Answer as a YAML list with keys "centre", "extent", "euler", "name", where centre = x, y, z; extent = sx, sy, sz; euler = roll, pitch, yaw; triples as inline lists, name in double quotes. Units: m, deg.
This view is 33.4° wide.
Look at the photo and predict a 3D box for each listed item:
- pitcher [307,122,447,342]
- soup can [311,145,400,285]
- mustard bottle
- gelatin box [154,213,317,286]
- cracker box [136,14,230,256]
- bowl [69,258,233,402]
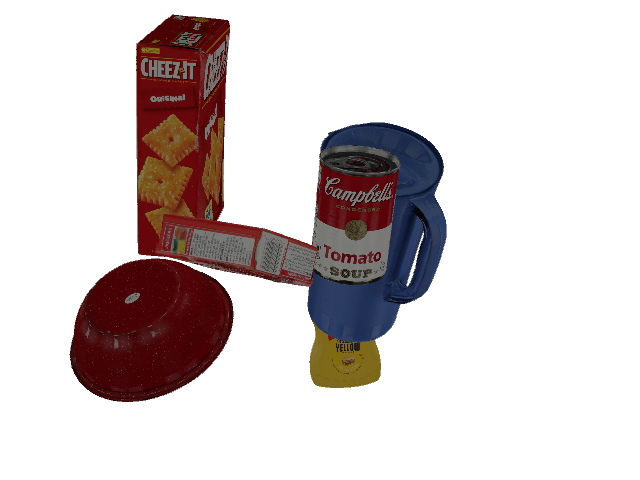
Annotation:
- centre: [0.058, 0.004, 1.199]
  extent: [0.145, 0.243, 0.149]
  euler: [10, 40, 1]
  name: "pitcher"
- centre: [0.028, -0.022, 0.901]
  extent: [0.068, 0.102, 0.068]
  euler: [5, 24, -2]
  name: "soup can"
- centre: [0.033, 0.102, 1.436]
  extent: [0.096, 0.192, 0.058]
  euler: [-3, 20, -6]
  name: "mustard bottle"
- centre: [-0.052, 0.007, 0.695]
  extent: [0.073, 0.030, 0.089]
  euler: [10, -5, 24]
  name: "gelatin box"
- centre: [-0.138, -0.110, 1.093]
  extent: [0.072, 0.214, 0.164]
  euler: [5, 22, 2]
  name: "cracker box"
- centre: [-0.165, 0.069, 0.987]
  extent: [0.162, 0.162, 0.055]
  euler: [0, -43, 19]
  name: "bowl"
